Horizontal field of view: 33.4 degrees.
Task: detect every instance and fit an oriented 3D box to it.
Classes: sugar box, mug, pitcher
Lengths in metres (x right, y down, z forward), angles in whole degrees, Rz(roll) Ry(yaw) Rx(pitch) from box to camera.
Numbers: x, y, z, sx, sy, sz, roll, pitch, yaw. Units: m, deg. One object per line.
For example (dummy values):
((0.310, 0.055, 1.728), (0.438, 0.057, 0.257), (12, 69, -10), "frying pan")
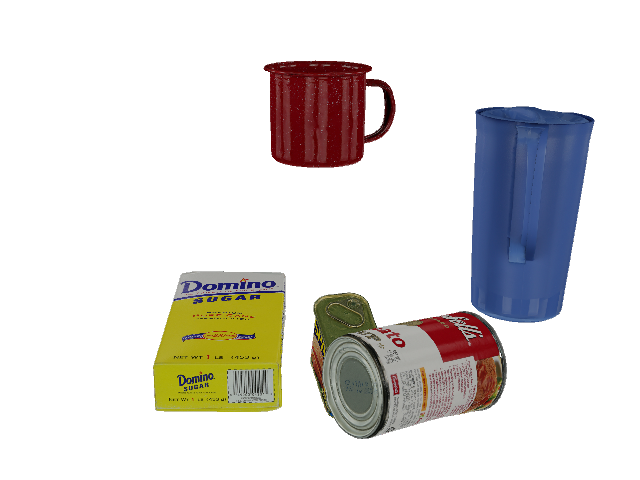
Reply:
((-0.075, 0.074, 0.846), (0.093, 0.048, 0.176), (0, 23, -1), "sugar box")
((0.009, -0.111, 0.926), (0.117, 0.081, 0.093), (-5, 17, -18), "mug")
((0.235, -0.030, 1.234), (0.149, 0.243, 0.145), (-6, 17, -32), "pitcher")

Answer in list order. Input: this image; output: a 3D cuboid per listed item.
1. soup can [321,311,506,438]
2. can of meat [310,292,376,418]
((0.060, 0.086, 0.692), (0.102, 0.068, 0.069), (-7, 4, -34), "soup can")
((0.025, 0.118, 1.070), (0.057, 0.084, 0.102), (-6, 44, -13), "can of meat")
